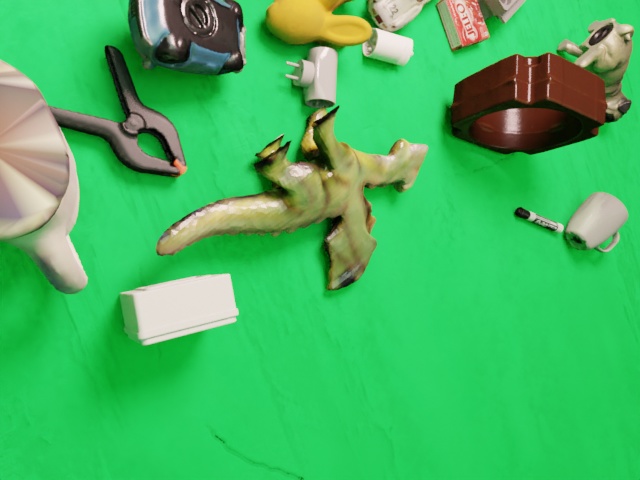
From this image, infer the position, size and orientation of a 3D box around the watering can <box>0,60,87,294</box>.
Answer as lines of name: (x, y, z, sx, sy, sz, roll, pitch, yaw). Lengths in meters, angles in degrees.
watering can: (-0.301, -0.107, 0.470, 0.105, 0.223, 0.347, -26, 93, -21)

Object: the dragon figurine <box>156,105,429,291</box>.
dragon figurine: (0.002, -0.035, 0.702, 0.416, 0.122, 0.239, -42, 114, -24)
